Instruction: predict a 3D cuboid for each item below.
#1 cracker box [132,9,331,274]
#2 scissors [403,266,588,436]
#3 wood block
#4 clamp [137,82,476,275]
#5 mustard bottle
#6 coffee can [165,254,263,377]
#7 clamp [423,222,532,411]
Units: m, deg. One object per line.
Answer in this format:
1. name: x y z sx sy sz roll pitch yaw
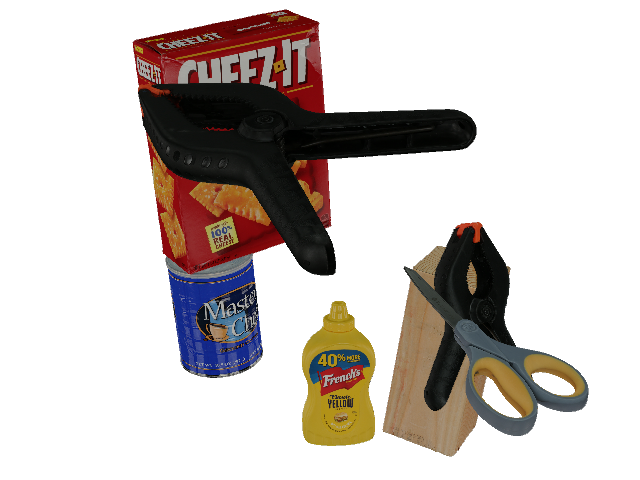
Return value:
1. cracker box: -0.076 -0.094 1.006 0.164 0.214 0.072 -18 29 -27
2. scissors: 0.131 0.074 0.800 0.096 0.016 0.202 -1 32 -10
3. wood block: 0.142 0.124 1.207 0.090 0.206 0.090 17 23 21
4. clamp: -0.022 -0.061 0.649 0.210 0.036 0.164 26 45 34
5. mustard bottle: 0.024 0.172 1.399 0.096 0.192 0.058 -1 16 -4
6. coffee can: -0.126 0.078 1.278 0.103 0.140 0.103 -4 26 2
7. clamp: 0.133 0.072 0.969 0.120 0.171 0.039 -14 2 -38
